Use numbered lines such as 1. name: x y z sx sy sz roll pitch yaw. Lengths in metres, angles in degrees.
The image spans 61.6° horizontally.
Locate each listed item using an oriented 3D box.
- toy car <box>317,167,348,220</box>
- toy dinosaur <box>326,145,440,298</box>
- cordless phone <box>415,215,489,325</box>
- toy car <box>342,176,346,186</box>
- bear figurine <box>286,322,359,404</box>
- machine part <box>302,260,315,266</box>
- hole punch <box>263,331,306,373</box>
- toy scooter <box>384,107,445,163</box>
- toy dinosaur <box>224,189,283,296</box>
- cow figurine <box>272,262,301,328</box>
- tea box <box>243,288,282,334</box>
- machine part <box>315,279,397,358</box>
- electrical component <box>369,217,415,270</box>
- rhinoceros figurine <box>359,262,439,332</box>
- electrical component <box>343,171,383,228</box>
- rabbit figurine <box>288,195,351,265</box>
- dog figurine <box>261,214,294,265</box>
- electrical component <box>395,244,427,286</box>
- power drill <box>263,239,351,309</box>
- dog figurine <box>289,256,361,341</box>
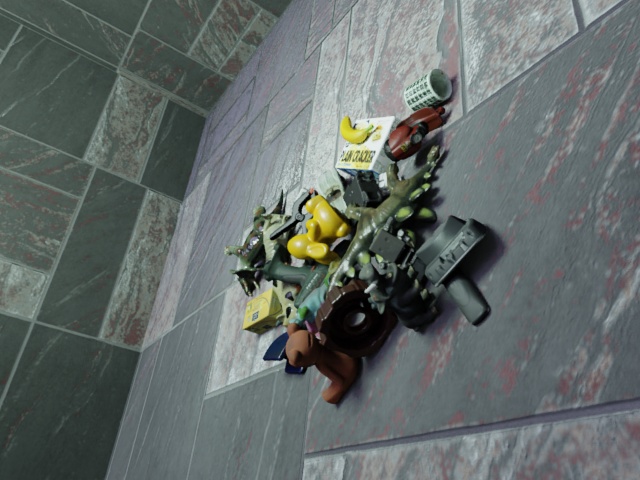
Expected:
1. toy car: 0.044 -0.128 1.550 0.073 0.056 0.202 -32 53 16
2. toy dinosaur: 0.139 -0.028 1.242 0.471 0.105 0.199 -52 30 2
3. cordless phone: 0.279 0.055 1.012 0.146 0.088 0.184 -52 41 24
4. toy car: 0.024 -0.108 1.630 0.089 0.053 0.202 -14 55 54
5. bear figurine: -0.011 0.276 1.214 0.132 0.196 0.120 -50 33 31
6. machine part: -0.019 0.045 1.588 0.084 0.039 0.138 -99 29 -54
7. hole punch: -0.087 0.295 1.464 0.142 0.092 0.116 -25 44 58
8. toy scooter: 0.238 -0.268 1.314 0.135 0.075 0.184 -24 23 45
9. toy dinosaur: -0.213 0.001 1.919 0.192 0.131 0.404 31 92 51
10. cow figurine: -0.084 0.173 1.547 0.127 0.085 0.195 -48 44 16
11. tea box: -0.172 0.227 1.698 0.169 0.068 0.098 -34 40 46
12. machine part: 0.077 0.170 1.170 0.179 0.179 0.056 -59 25 15
13. electrical component: 0.148 0.013 1.118 0.102 0.078 0.045 -54 -1 10
14. rhinoceros figurine: 0.153 0.106 1.065 0.112 0.190 0.073 -36 32 16
15. electrical component: 0.109 -0.098 1.407 0.134 0.058 0.115 113 150 -46
16. rabbit figurine: -0.003 -0.004 1.418 0.173 0.121 0.162 -37 60 8
17. dog figurine: -0.140 0.008 1.809 0.172 0.121 0.190 -13 -74 -72
18. electrical component: 0.190 0.077 1.145 0.119 0.075 0.048 -65 26 9
19. power drill: -0.039 0.075 1.477 0.208 0.086 0.232 20 76 24
20. dog figurine: 0.023 0.154 1.351 0.219 0.108 0.191 -56 -9 -18
